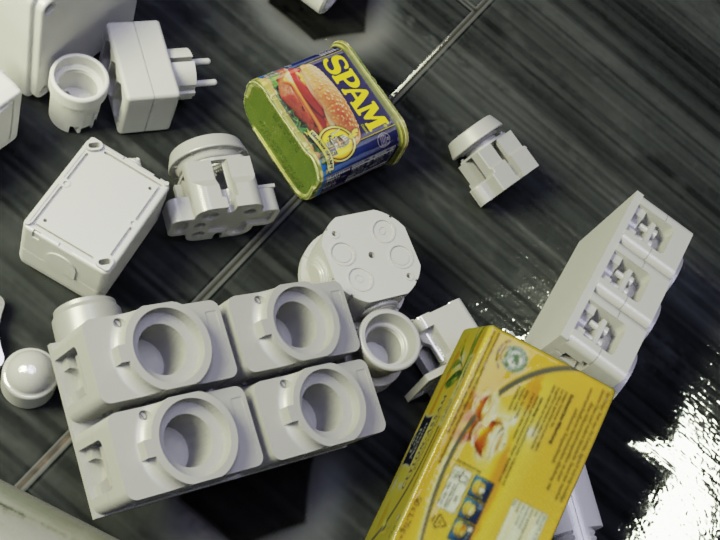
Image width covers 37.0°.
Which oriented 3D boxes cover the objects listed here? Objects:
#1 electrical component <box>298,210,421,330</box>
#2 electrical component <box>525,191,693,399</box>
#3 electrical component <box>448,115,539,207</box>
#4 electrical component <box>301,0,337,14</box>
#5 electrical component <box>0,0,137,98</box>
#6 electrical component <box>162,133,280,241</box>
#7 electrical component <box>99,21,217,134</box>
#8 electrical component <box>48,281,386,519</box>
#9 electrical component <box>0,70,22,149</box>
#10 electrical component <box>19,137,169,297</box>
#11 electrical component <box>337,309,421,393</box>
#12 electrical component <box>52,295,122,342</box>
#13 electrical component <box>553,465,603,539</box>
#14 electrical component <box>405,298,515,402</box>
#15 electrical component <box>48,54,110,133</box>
[{"bbox_3d":[0.000,0.000,0.767,0.080,0.051,0.080,9,62,-17],"label":"electrical component"},{"bbox_3d":[0.182,0.028,0.801,0.062,0.089,0.150,36,58,-1],"label":"electrical component"},{"bbox_3d":[0.103,-0.089,0.856,0.066,0.048,0.055,-35,88,-31],"label":"electrical component"},{"bbox_3d":[-0.025,-0.279,0.895,0.074,0.052,0.138,37,58,-1],"label":"electrical component"},{"bbox_3d":[-0.208,-0.192,0.749,0.056,0.108,0.108,39,58,4],"label":"electrical component"},{"bbox_3d":[-0.102,-0.059,0.754,0.078,0.058,0.057,-9,71,-24],"label":"electrical component"},{"bbox_3d":[-0.143,-0.142,0.784,0.077,0.047,0.065,-9,69,-25],"label":"electrical component"},{"bbox_3d":[-0.081,0.073,0.661,0.186,0.060,0.105,-9,76,-40],"label":"electrical component"},{"bbox_3d":[-0.265,-0.100,0.707,0.061,0.061,0.096,42,58,3],"label":"electrical component"},{"bbox_3d":[-0.173,-0.035,0.712,0.062,0.061,0.096,31,58,-4],"label":"electrical component"},{"bbox_3d":[0.012,0.057,0.741,0.045,0.055,0.045,9,62,-17],"label":"electrical component"},{"bbox_3d":[-0.169,0.049,0.681,0.045,0.045,0.055,-9,69,-25],"label":"electrical component"},{"bbox_3d":[0.144,0.172,0.742,0.043,0.043,0.081,-3,66,-23],"label":"electrical component"},{"bbox_3d":[0.065,0.058,0.769,0.081,0.042,0.063,-22,73,-29],"label":"electrical component"},{"bbox_3d":[-0.199,-0.122,0.753,0.040,0.046,0.040,9,62,-17],"label":"electrical component"}]
